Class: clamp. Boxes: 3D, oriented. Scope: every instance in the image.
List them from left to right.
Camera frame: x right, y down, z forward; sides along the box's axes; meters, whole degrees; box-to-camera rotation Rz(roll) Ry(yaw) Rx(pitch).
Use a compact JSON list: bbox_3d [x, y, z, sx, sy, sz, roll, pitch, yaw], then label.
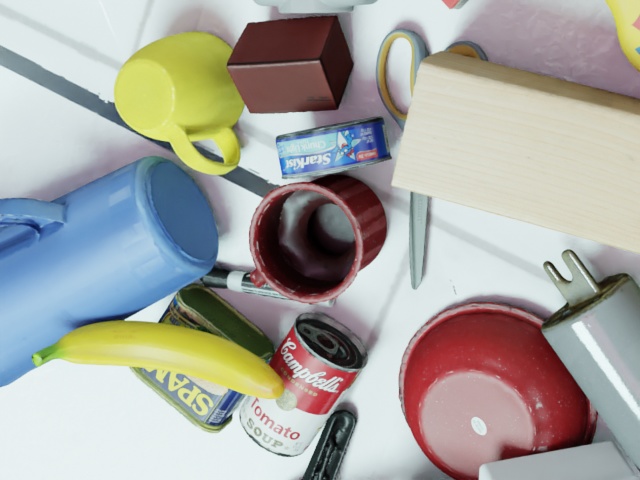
[{"bbox_3d":[-0.009,0.225,0.901,0.039,0.120,0.172,24,134,-29],"label":"clamp"}]

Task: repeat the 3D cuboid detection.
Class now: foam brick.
[{"bbox_3d":[-0.022,-0.133,0.816,0.078,0.051,0.053,1,141,22],"label":"foam brick"}]

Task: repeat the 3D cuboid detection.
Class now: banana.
[{"bbox_3d":[-0.123,0.095,0.852,0.198,0.069,0.037,6,124,3],"label":"banana"}]

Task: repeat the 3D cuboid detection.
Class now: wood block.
[{"bbox_3d":[0.165,-0.061,0.735,0.206,0.090,0.091,16,108,12],"label":"wood block"}]

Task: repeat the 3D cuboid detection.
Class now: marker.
[{"bbox_3d":[-0.046,0.038,0.895,0.121,0.020,0.020,8,105,20],"label":"marker"}]

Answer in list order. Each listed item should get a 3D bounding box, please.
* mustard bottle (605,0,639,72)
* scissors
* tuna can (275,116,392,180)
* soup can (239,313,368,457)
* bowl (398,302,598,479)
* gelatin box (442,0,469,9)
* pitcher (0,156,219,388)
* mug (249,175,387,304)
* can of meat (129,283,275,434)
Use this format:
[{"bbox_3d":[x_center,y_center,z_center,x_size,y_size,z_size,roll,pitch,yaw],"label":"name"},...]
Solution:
[{"bbox_3d":[0.238,-0.160,0.708,0.096,0.058,0.191,-34,89,25],"label":"mustard bottle"},{"bbox_3d":[0.094,-0.064,0.814,0.096,0.016,0.202,-9,99,24],"label":"scissors"},{"bbox_3d":[0.010,-0.070,0.809,0.086,0.086,0.034,-7,98,24],"label":"tuna can"},{"bbox_3d":[-0.015,0.119,0.875,0.068,0.068,0.102,37,114,11],"label":"soup can"},{"bbox_3d":[0.127,0.132,0.821,0.162,0.055,0.162,8,109,23],"label":"bowl"},{"bbox_3d":[0.103,-0.222,0.765,0.073,0.030,0.089,49,115,7],"label":"gelatin box"},{"bbox_3d":[-0.216,0.020,0.896,0.243,0.149,0.145,-26,92,22],"label":"pitcher"},{"bbox_3d":[-0.005,0.001,0.834,0.117,0.081,0.093,-39,86,25],"label":"mug"},{"bbox_3d":[-0.099,0.099,0.912,0.102,0.057,0.084,38,111,9],"label":"can of meat"}]
